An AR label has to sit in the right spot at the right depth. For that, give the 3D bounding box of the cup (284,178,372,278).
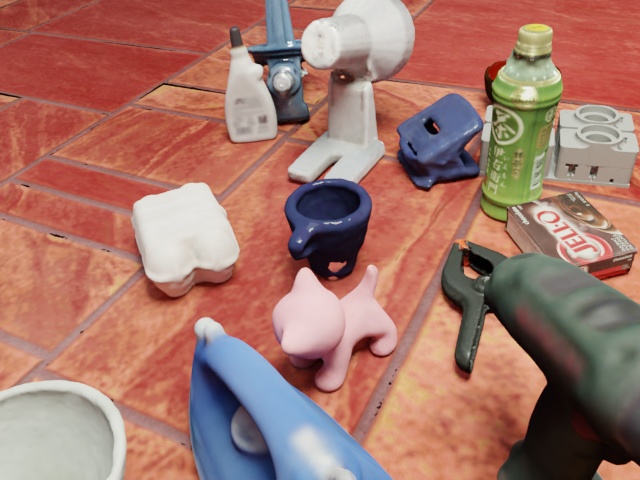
[{"bbox_3d":[0.006,0.002,0.610,0.091,0.095,0.118,15,43,24],"label":"cup"}]

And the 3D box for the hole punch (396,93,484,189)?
[{"bbox_3d":[0.157,-0.135,0.765,0.101,0.091,0.108,-12,39,-7],"label":"hole punch"}]

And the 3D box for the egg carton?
[{"bbox_3d":[-0.155,-0.005,0.659,0.107,0.069,0.150,-19,41,-16],"label":"egg carton"}]

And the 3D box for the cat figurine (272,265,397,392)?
[{"bbox_3d":[0.009,0.069,0.508,0.128,0.118,0.067,-31,45,-28],"label":"cat figurine"}]

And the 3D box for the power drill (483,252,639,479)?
[{"bbox_3d":[0.173,0.123,0.349,0.076,0.209,0.229,-14,39,-10],"label":"power drill"}]

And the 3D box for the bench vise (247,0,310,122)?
[{"bbox_3d":[-0.050,-0.313,0.909,0.121,0.220,0.207,-17,40,-13],"label":"bench vise"}]

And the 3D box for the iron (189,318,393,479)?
[{"bbox_3d":[-0.044,0.131,0.419,0.119,0.142,0.257,-29,44,-26],"label":"iron"}]

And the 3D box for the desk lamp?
[{"bbox_3d":[0.040,-0.207,0.771,0.117,0.214,0.203,16,43,25],"label":"desk lamp"}]

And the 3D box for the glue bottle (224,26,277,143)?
[{"bbox_3d":[-0.110,-0.229,0.849,0.078,0.173,0.037,-6,39,0],"label":"glue bottle"}]

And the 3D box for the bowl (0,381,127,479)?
[{"bbox_3d":[-0.217,0.191,0.420,0.167,0.075,0.167,-3,39,3],"label":"bowl"}]
